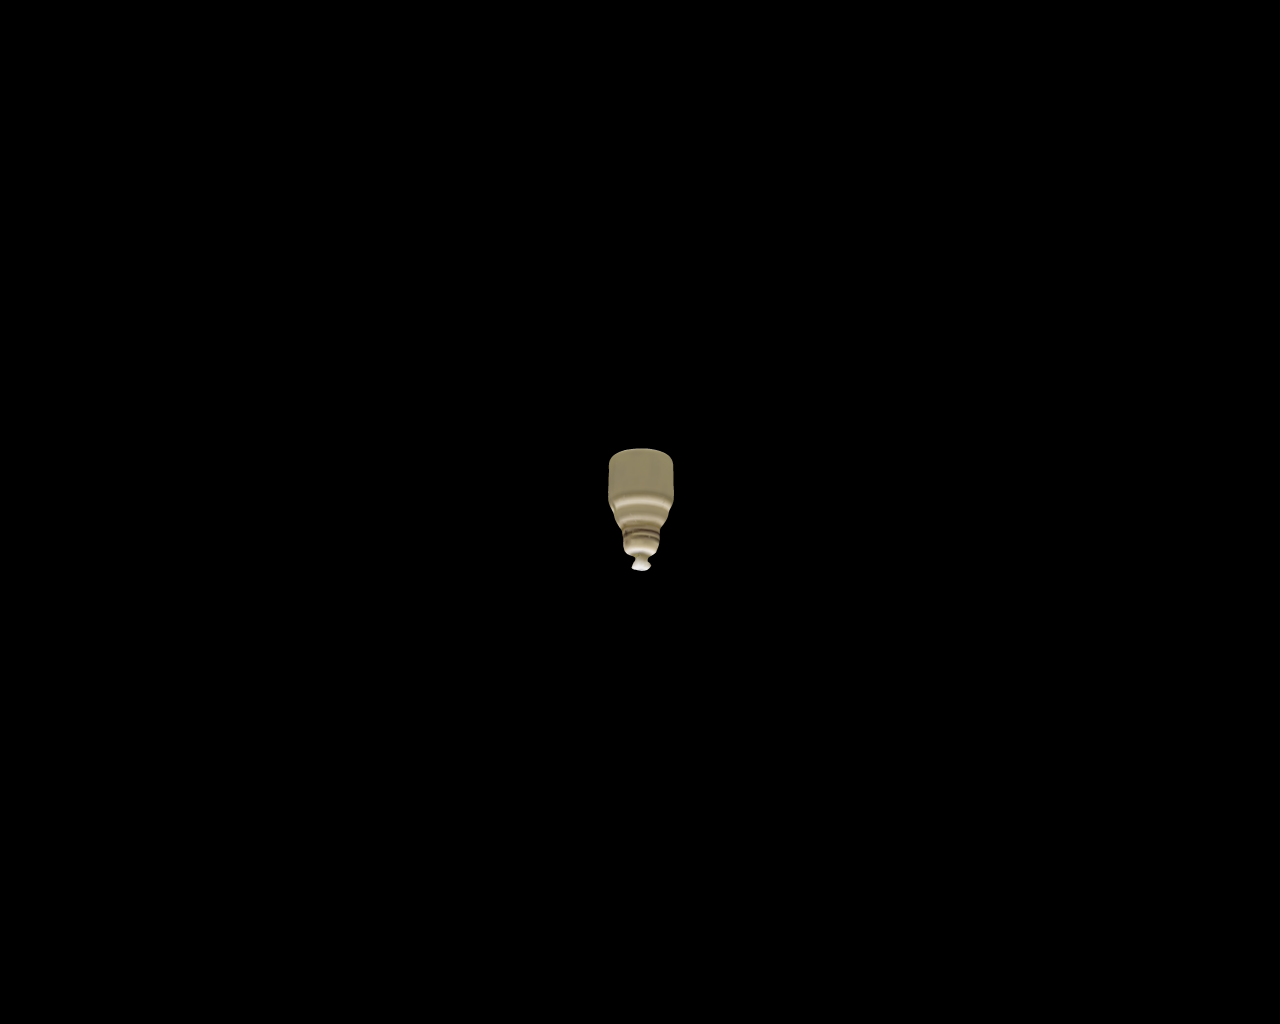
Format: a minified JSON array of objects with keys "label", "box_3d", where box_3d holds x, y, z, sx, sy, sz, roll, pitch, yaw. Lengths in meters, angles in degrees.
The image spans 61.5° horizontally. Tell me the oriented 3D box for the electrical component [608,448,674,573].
[{"label":"electrical component","box_3d":[0.001,-0.003,0.650,0.040,0.078,0.040,0,-19,0]}]
